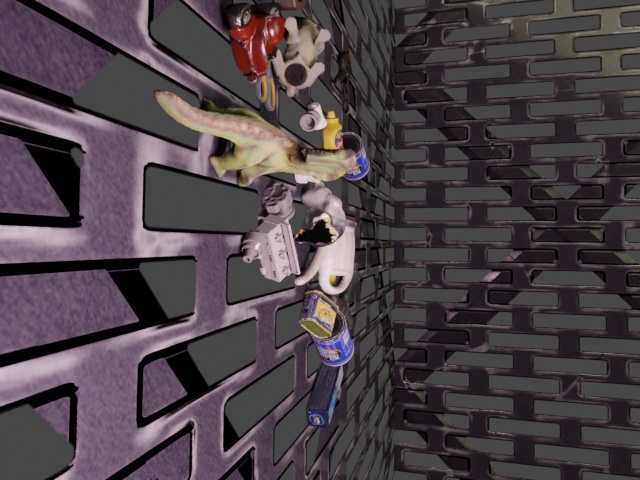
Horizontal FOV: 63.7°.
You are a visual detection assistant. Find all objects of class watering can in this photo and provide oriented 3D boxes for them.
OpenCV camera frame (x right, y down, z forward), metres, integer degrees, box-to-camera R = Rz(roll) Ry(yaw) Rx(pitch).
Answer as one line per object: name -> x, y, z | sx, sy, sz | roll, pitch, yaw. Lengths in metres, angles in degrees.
watering can -> 0.025, 0.034, 1.401 | 0.346, 0.104, 0.226 | 17, 74, -65

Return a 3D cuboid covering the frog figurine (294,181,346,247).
frog figurine -> 0.004, -0.065, 1.300 | 0.163, 0.122, 0.134 | -86, -160, -49

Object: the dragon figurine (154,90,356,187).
dragon figurine -> -0.061, -0.153, 0.825 | 0.409, 0.243, 0.122 | 13, 82, -77
